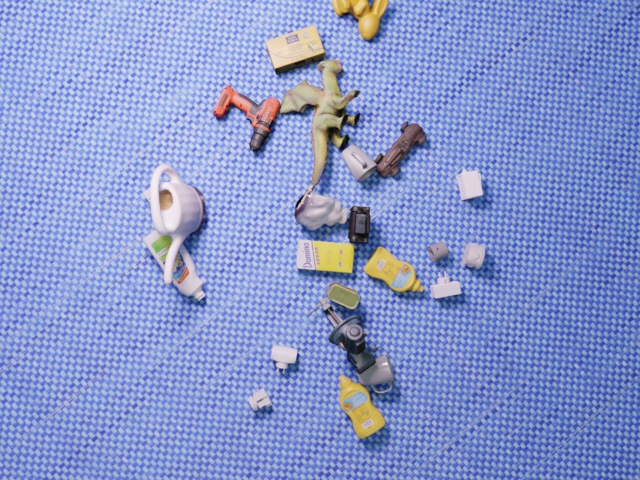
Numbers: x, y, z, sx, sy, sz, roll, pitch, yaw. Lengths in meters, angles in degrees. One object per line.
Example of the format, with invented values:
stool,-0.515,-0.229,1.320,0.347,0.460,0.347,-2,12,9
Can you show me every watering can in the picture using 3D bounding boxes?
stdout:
watering can,-0.426,-0.050,1.531,0.104,0.225,0.348,-7,89,17

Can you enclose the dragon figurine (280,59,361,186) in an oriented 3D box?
dragon figurine,-0.015,-0.396,1.638,0.244,0.121,0.412,27,84,17

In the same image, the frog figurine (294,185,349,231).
frog figurine,0.005,-0.080,1.599,0.159,0.125,0.135,33,121,-9
